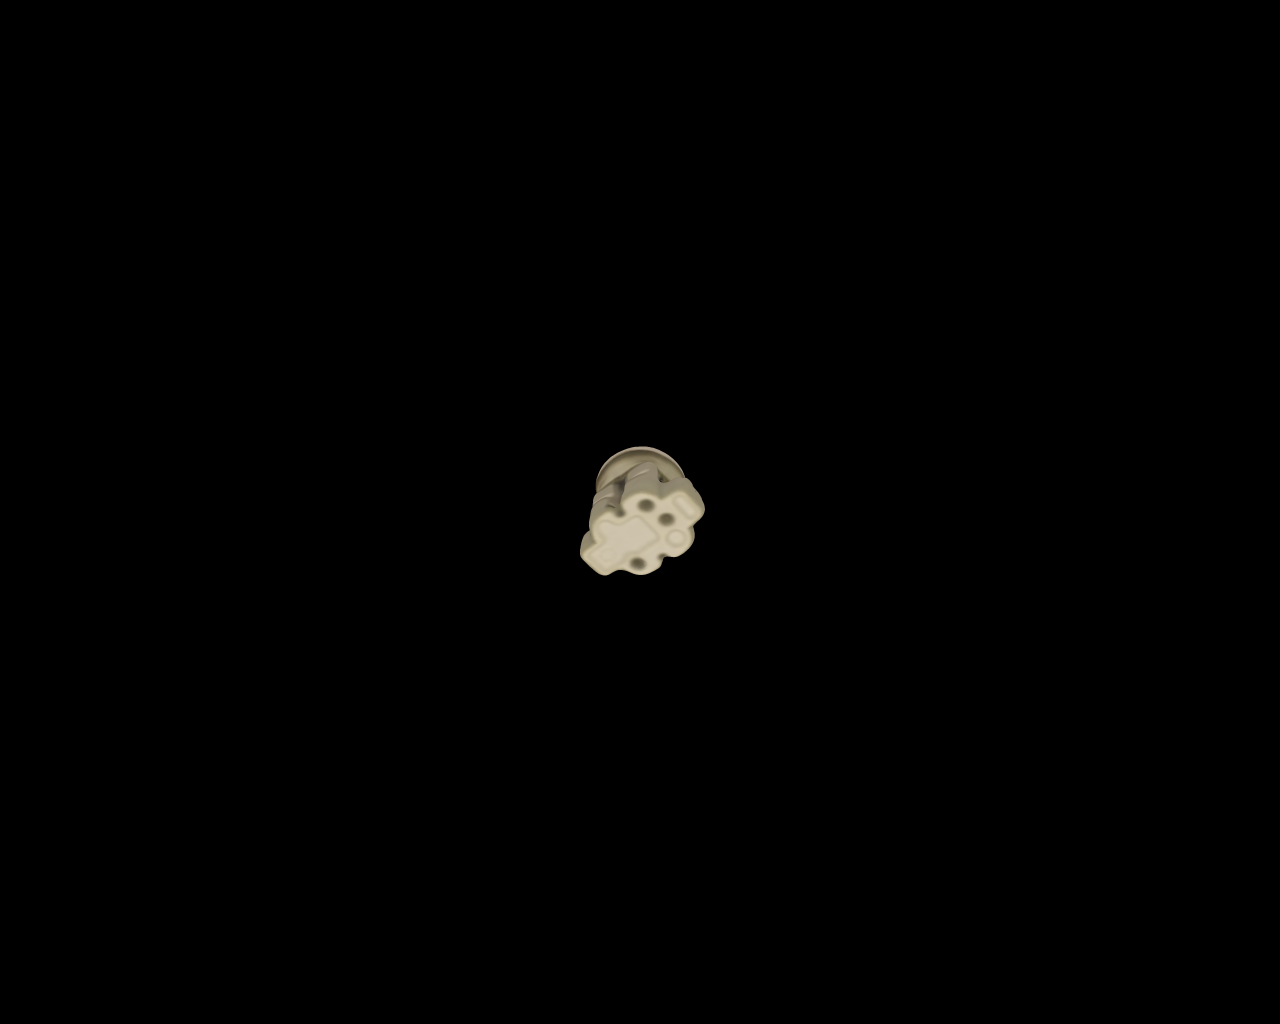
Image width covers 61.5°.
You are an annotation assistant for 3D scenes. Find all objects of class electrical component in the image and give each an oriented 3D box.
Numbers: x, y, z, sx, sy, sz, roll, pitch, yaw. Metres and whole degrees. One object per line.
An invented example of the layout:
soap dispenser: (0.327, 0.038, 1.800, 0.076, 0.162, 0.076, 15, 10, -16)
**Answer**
electrical component: (0.001, -0.003, 0.650, 0.078, 0.058, 0.057, -33, 29, 21)
